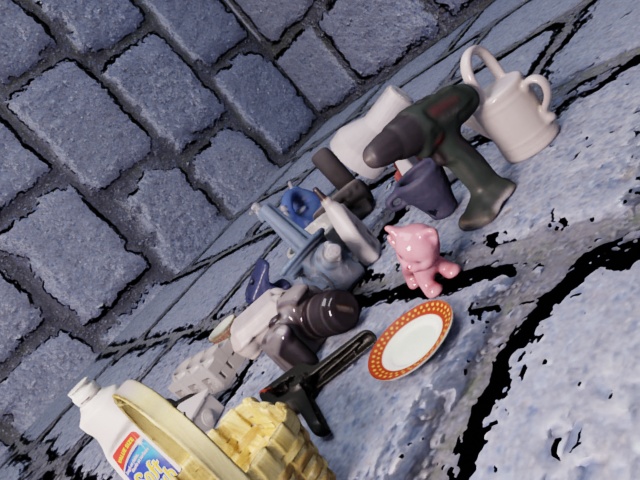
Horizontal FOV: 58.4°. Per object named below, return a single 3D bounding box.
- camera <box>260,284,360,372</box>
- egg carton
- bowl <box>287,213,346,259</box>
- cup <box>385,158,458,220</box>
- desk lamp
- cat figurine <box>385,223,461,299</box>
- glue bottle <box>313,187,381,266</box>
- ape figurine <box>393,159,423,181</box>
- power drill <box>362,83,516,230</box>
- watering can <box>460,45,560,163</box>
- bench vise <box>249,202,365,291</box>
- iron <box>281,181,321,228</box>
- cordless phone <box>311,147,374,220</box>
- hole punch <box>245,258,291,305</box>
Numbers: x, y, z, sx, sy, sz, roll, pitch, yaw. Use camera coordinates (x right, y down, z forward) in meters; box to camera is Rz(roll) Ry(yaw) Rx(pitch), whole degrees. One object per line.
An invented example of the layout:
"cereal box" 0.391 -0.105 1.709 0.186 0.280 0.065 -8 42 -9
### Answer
"camera" -0.014 0.125 0.899 0.136 0.101 0.143 -24 23 52
"egg carton" -0.110 0.160 1.121 0.150 0.069 0.107 -42 14 0
"bowl" 0.011 0.004 1.248 0.167 0.075 0.167 -39 14 12
"cup" 0.178 -0.071 0.974 0.118 0.095 0.091 -41 14 5
"desk lamp" 0.155 -0.180 1.120 0.203 0.214 0.118 -35 16 25
"cat figurine" 0.131 0.015 0.793 0.067 0.118 0.127 -44 14 -7
"glue bottle" 0.046 -0.033 1.058 0.037 0.173 0.078 -36 15 22
"ape figurine" 0.186 -0.157 1.222 0.076 0.092 0.077 -44 14 -5
"power drill" 0.189 -0.120 0.854 0.230 0.208 0.075 -50 16 -27
"watering can" 0.287 -0.226 0.935 0.172 0.194 0.101 -32 17 34
"bench vise" -0.024 0.000 1.050 0.207 0.220 0.122 -25 22 51
"iron" -0.054 -0.067 1.504 0.118 0.141 0.258 -37 15 19
"cordless phone" 0.025 -0.115 1.341 0.147 0.185 0.094 -41 14 7
"hole punch" -0.135 0.104 1.315 0.101 0.091 0.108 -45 14 -10
